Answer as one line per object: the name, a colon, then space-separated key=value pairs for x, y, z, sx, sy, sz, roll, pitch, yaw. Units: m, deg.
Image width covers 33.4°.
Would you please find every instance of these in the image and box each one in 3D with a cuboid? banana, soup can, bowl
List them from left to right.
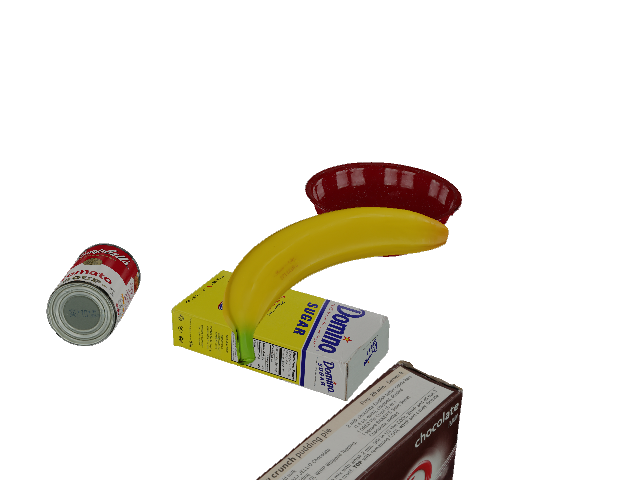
soup can: x=-0.219 y=0.052 z=1.035 sx=0.068 sy=0.068 sz=0.102 roll=0 pitch=20 yaw=4
banana: x=0.001 y=0.015 z=0.741 sx=0.197 sy=0.069 sz=0.037 roll=-30 pitch=-9 yaw=-30
bowl: x=0.063 y=-0.027 z=1.110 sx=0.162 sy=0.055 sz=0.162 roll=3 pitch=26 yaw=-2

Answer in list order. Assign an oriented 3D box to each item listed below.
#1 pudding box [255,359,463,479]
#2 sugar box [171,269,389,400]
pudding box: x=0.014 y=0.118 z=0.459 sx=0.039 sy=0.090 sz=0.113 roll=25 pitch=41 yaw=30
sugar box: x=-0.035 y=0.081 z=0.956 sx=0.176 sy=0.048 sz=0.093 roll=12 pitch=28 yaw=23
